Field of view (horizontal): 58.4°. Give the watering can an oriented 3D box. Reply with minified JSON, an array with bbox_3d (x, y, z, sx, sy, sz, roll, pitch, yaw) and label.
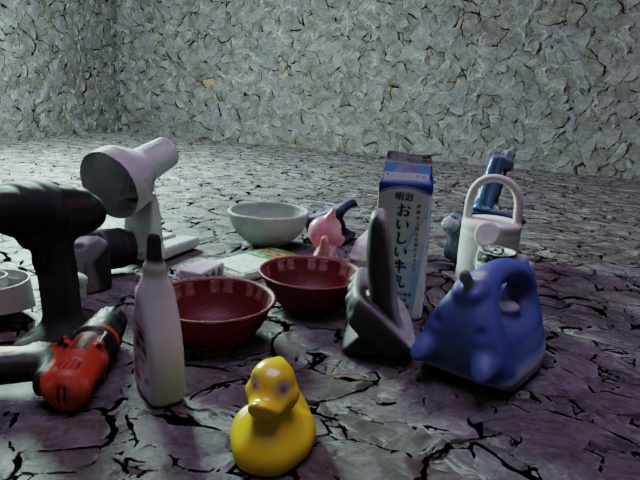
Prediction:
[{"bbox_3d":[0.288,-0.012,0.961,0.101,0.194,0.173,2,15,-2],"label":"watering can"}]

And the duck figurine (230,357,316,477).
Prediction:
[{"bbox_3d":[-0.041,0.146,0.515,0.077,0.086,0.105,6,15,11],"label":"duck figurine"}]

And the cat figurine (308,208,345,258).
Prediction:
[{"bbox_3d":[0.009,0.004,0.995,0.067,0.118,0.128,4,15,3],"label":"cat figurine"}]

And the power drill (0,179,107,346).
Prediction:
[{"bbox_3d":[-0.315,0.029,0.660,0.075,0.208,0.229,4,15,2],"label":"power drill"}]

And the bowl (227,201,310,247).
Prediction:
[{"bbox_3d":[-0.105,-0.028,1.172,0.167,0.075,0.167,3,15,-1],"label":"bowl"}]

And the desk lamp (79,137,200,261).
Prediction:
[{"bbox_3d":[-0.317,-0.072,1.028,0.117,0.213,0.204,9,16,21],"label":"desk lamp"}]

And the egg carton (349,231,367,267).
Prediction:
[{"bbox_3d":[0.116,0.026,1.027,0.107,0.069,0.150,7,16,15],"label":"egg carton"}]

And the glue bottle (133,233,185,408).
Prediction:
[{"bbox_3d":[-0.167,0.076,0.581,0.037,0.173,0.077,-8,19,-36],"label":"glue bottle"}]

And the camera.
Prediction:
[{"bbox_3d":[-0.361,0.013,0.918,0.137,0.101,0.142,-10,19,-39],"label":"camera"}]

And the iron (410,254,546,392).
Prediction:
[{"bbox_3d":[0.220,0.081,0.701,0.118,0.141,0.259,15,19,38],"label":"iron"}]

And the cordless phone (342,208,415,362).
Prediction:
[{"bbox_3d":[0.080,0.045,0.726,0.094,0.185,0.147,3,15,2],"label":"cordless phone"}]

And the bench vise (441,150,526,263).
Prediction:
[{"bbox_3d":[0.326,-0.061,1.102,0.121,0.220,0.208,13,18,34],"label":"bench vise"}]

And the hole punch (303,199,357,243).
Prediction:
[{"bbox_3d":[0.021,-0.045,1.230,0.100,0.091,0.109,9,16,20],"label":"hole punch"}]
